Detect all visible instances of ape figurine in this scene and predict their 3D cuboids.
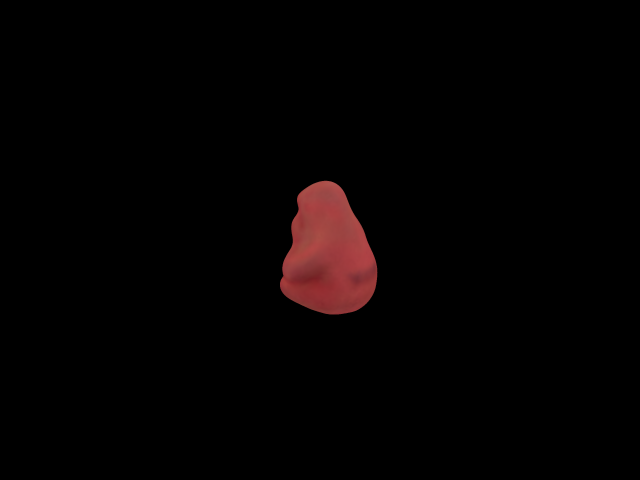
[{"bbox_3d":[0.004,0.001,0.400,0.075,0.092,0.078,25,37,39],"label":"ape figurine"}]
